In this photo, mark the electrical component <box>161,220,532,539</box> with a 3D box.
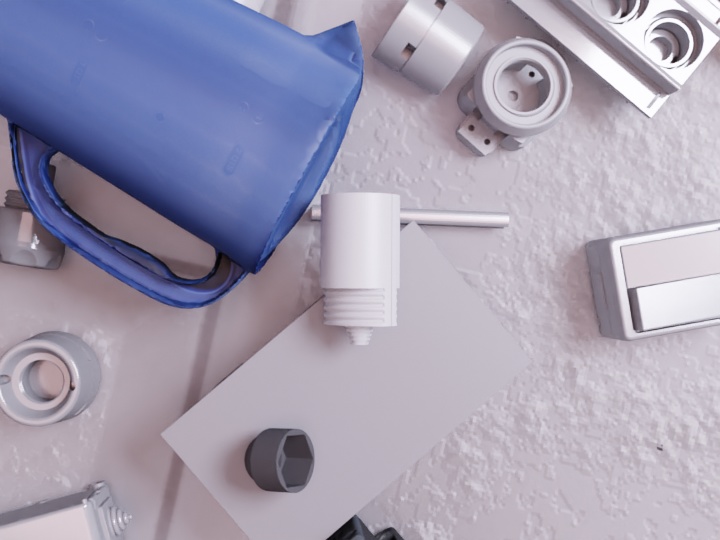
[{"bbox_3d":[-0.008,0.072,0.636,0.186,0.060,0.105,-40,92,-3],"label":"electrical component"}]

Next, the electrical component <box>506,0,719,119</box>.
[{"bbox_3d":[0.148,-0.158,0.646,0.121,0.063,0.078,39,87,-2],"label":"electrical component"}]

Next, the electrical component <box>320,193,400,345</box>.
[{"bbox_3d":[0.000,0.000,0.583,0.043,0.043,0.081,0,90,-3],"label":"electrical component"}]

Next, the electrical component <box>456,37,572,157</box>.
[{"bbox_3d":[0.094,-0.106,0.645,0.058,0.057,0.078,41,87,-2],"label":"electrical component"}]

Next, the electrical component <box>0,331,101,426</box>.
[{"bbox_3d":[-0.185,0.064,0.633,0.055,0.047,0.055,0,89,-3],"label":"electrical component"}]

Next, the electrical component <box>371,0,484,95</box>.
[{"bbox_3d":[0.041,-0.138,0.645,0.047,0.055,0.055,34,88,-6],"label":"electrical component"}]

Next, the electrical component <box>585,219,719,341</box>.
[{"bbox_3d":[0.193,0.005,0.647,0.096,0.061,0.061,-10,90,-3],"label":"electrical component"}]

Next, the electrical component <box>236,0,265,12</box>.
[{"bbox_3d":[-0.073,-0.171,0.647,0.040,0.040,0.046,27,82,-2],"label":"electrical component"}]

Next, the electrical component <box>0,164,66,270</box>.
[{"bbox_3d":[-0.194,-0.032,0.636,0.043,0.043,0.062,9,87,-3],"label":"electrical component"}]

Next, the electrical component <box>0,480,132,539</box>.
[{"bbox_3d":[-0.177,0.165,0.624,0.096,0.062,0.061,-15,90,-3],"label":"electrical component"}]
